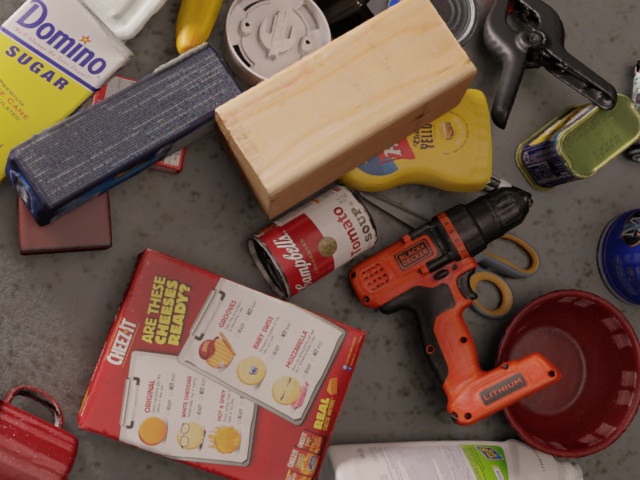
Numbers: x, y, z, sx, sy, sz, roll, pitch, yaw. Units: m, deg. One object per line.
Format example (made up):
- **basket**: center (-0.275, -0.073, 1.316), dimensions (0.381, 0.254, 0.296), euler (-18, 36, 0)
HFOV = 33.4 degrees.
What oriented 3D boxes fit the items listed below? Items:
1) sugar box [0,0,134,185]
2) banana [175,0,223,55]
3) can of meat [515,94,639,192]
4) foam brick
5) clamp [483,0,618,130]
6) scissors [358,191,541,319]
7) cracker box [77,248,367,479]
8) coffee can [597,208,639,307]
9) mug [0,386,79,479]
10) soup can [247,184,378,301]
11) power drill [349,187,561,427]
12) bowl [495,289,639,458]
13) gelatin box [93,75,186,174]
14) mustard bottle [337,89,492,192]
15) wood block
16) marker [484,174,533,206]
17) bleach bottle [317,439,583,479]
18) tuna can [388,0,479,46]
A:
- **sugar box**: center (-0.253, -0.129, 0.904), dimensions (0.176, 0.048, 0.093), euler (-43, 100, 7)
- **banana**: center (-0.096, -0.254, 0.971), dimensions (0.037, 0.070, 0.198), euler (18, 83, -4)
- **can of meat**: center (0.257, -0.097, 1.053), dimensions (0.102, 0.084, 0.057), euler (-37, 96, -15)
- **foam brick**: center (-0.223, -0.015, 0.928), dimensions (0.078, 0.053, 0.051), euler (-4, 88, -17)
- **clamp**: center (0.215, -0.180, 1.030), dimensions (0.120, 0.039, 0.171), euler (0, 60, -6)
- **scissors**: center (0.121, 0.017, 1.042), dimensions (0.201, 0.016, 0.096), euler (13, 83, -14)
- **cracker box**: center (-0.087, 0.121, 0.949), dimensions (0.213, 0.072, 0.164), euler (22, 80, -13)
- **coffee can**: center (0.352, 0.014, 1.043), dimensions (0.102, 0.140, 0.103), euler (1, 86, -16)
- **mug**: center (-0.253, 0.176, 0.896), dimensions (0.081, 0.093, 0.117), euler (30, 43, -17)
- **soup can**: center (-0.006, 0.001, 0.980), dimensions (0.102, 0.069, 0.068), euler (-31, 95, -16)
- **power drill**: center (0.144, 0.062, 0.984), dimensions (0.184, 0.057, 0.188), euler (-30, 75, 6)
- **bowl**: center (0.234, 0.129, 1.046), dimensions (0.162, 0.055, 0.162), euler (1, 86, -16)
- **gelatin box**: center (-0.162, -0.105, 0.963), dimensions (0.089, 0.030, 0.073), euler (11, 82, -15)
- **mustard bottle**: center (0.062, -0.093, 1.001), dimensions (0.191, 0.058, 0.096), euler (-1, 76, -4)
- **wood block**: center (0.020, -0.115, 0.925), dimensions (0.206, 0.091, 0.090), euler (-31, 81, -10)
- **marker**: center (0.159, -0.062, 1.056), dimensions (0.121, 0.020, 0.020), euler (26, 80, -13)
- **bleach bottle**: center (0.130, 0.233, 0.990), dimensions (0.250, 0.102, 0.068), euler (1, 129, -17)
- **tuna can**: center (0.111, -0.222, 1.046), dimensions (0.086, 0.034, 0.086), euler (1, 86, -16)
